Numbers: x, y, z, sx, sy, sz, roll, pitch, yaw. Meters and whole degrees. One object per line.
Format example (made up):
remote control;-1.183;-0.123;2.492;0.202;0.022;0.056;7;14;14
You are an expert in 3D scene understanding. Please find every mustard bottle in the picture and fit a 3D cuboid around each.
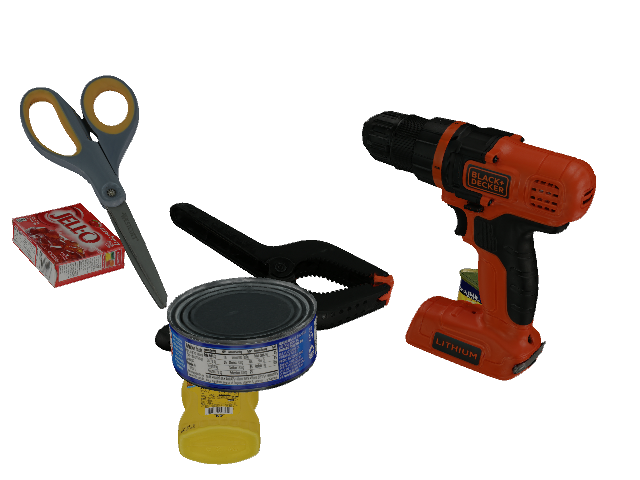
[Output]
mustard bottle;-0.124;0.196;1.320;0.096;0.058;0.191;-2;27;-4

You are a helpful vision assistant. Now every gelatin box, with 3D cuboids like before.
gelatin box;-0.236;0.002;0.997;0.073;0.030;0.089;-16;40;-36

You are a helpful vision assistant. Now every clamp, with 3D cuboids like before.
clamp;-0.042;0.043;0.929;0.210;0.164;0.036;10;-44;-1

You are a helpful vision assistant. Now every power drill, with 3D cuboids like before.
power drill;0.108;0.002;0.810;0.185;0.188;0.057;21;36;32

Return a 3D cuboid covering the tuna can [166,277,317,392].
tuna can;-0.044;0.053;0.613;0.086;0.034;0.086;-2;21;1

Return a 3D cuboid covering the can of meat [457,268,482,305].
can of meat;0.189;0.087;1.193;0.057;0.084;0.102;4;14;-20

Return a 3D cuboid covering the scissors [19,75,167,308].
scissors;-0.143;-0.049;0.791;0.096;0.202;0.016;-38;-16;-22
